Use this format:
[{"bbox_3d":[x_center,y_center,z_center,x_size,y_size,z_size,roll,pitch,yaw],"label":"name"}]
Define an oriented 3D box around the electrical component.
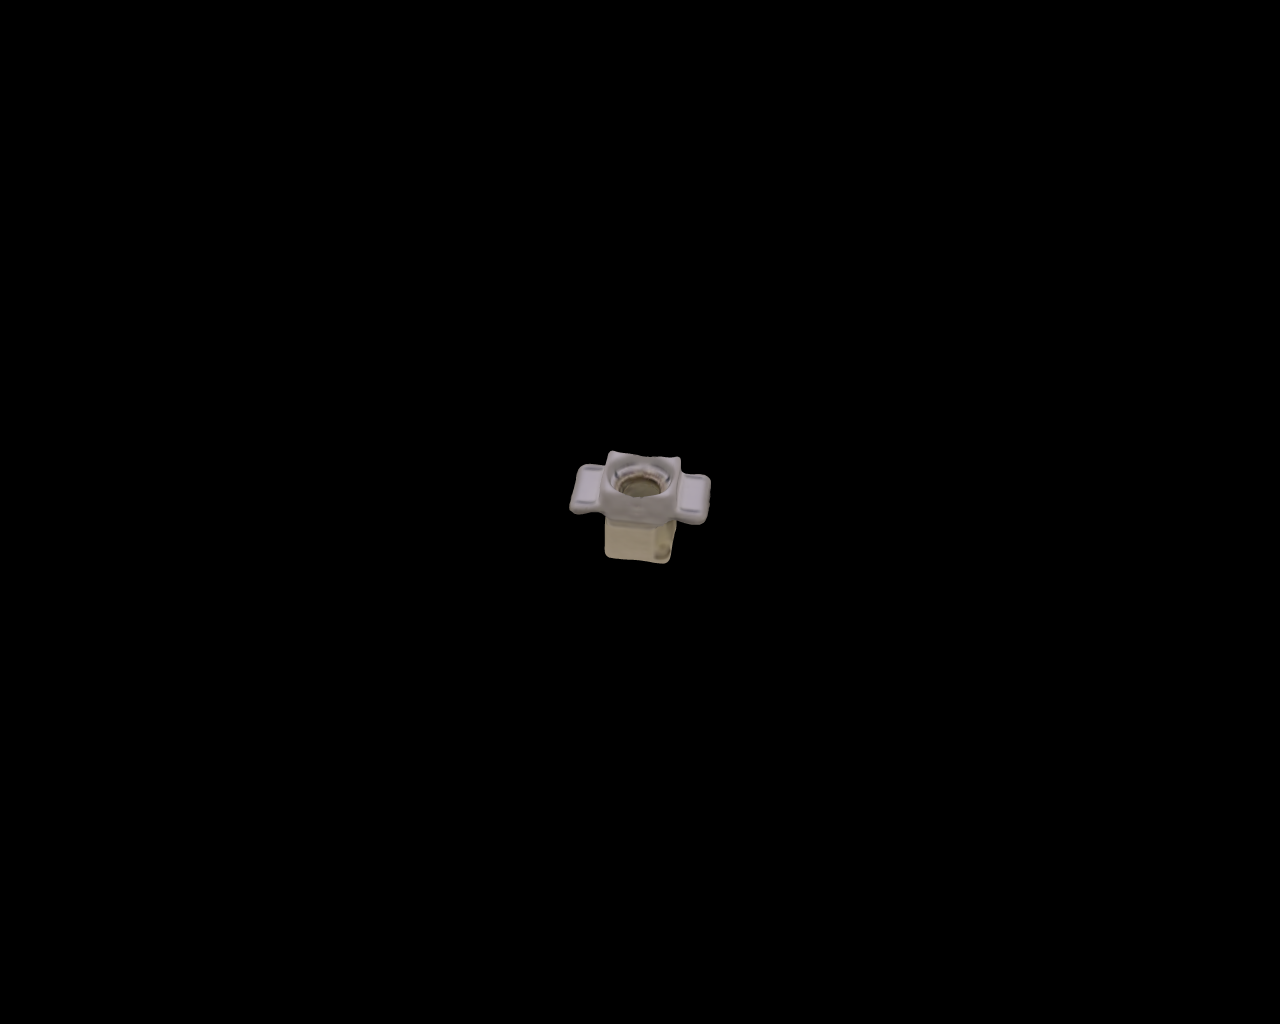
[{"bbox_3d":[0.001,-0.003,0.650,0.081,0.063,0.042,6,43,7],"label":"electrical component"}]
